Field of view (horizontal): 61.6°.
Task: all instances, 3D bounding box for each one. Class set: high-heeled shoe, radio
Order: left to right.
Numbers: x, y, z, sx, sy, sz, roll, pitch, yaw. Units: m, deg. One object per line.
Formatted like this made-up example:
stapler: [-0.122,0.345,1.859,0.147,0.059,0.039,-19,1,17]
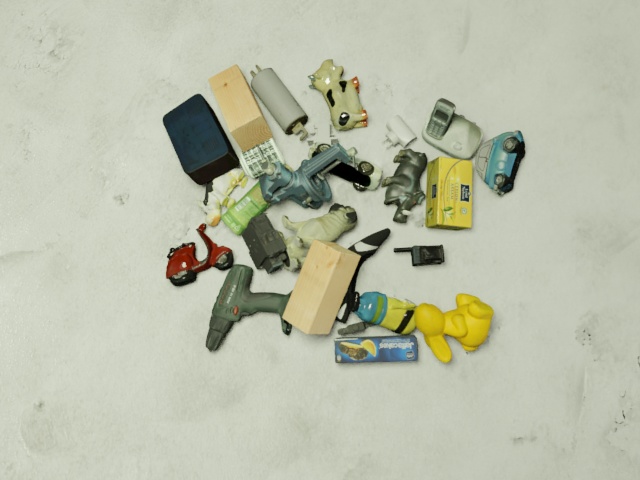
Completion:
radio: [-0.315,-0.261,1.402,0.131,0.073,0.230,-31,62,3]
high-heeled shoe: [0.103,0.089,1.332,0.249,0.086,0.145,-36,81,7]

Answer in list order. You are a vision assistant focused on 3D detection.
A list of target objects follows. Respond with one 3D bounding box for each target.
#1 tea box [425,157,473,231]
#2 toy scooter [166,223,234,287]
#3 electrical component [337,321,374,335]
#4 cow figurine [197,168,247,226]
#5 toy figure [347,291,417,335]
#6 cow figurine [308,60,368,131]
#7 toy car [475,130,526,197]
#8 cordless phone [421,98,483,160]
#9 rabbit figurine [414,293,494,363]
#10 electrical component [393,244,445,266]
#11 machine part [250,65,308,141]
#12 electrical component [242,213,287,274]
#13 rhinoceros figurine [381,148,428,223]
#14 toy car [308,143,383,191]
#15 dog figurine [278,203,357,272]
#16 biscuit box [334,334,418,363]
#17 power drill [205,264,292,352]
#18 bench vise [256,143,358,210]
tea box: [0.318,-0.112,1.326,0.098,0.068,0.169,4,82,-16]
toy scooter: [-0.322,0.034,1.390,0.184,0.075,0.135,-21,80,0]
electrical component: [0.090,0.215,1.322,0.094,0.063,0.021,-15,81,3]
cow figurine: [-0.271,-0.123,1.409,0.098,0.068,0.167,29,83,15]
toy figure: [0.153,0.173,1.298,0.180,0.082,0.089,13,101,-16]
cow figurine: [0.044,-0.379,1.405,0.127,0.085,0.195,-15,82,-2]
toy car: [0.440,-0.195,1.331,0.103,0.109,0.161,20,97,32]
cordless phone: [0.331,-0.279,1.305,0.147,0.184,0.088,32,82,10]
rabbit figurine: [0.300,0.198,1.274,0.173,0.122,0.162,10,108,-14]
electrical component: [0.243,0.039,1.325,0.119,0.075,0.047,-4,81,2]
machine part: [-0.108,-0.366,1.420,0.079,0.079,0.243,-36,79,0]
electrical component: [-0.138,0.014,1.346,0.058,0.115,0.134,-23,76,-26]
rhinoceros figurine: [0.215,-0.136,1.358,0.112,0.073,0.190,19,81,-4]
toy car: [0.062,-0.188,1.375,0.202,0.073,0.056,25,50,10]
dog figurine: [-0.001,-0.002,1.360,0.190,0.172,0.121,-14,63,-27]
biscuit box: [0.137,0.265,1.311,0.203,0.063,0.059,-3,83,6]
power drill: [-0.170,0.185,1.355,0.207,0.086,0.232,9,81,15]
bench vise: [-0.024,-0.166,1.300,0.241,0.223,0.129,-31,44,23]
